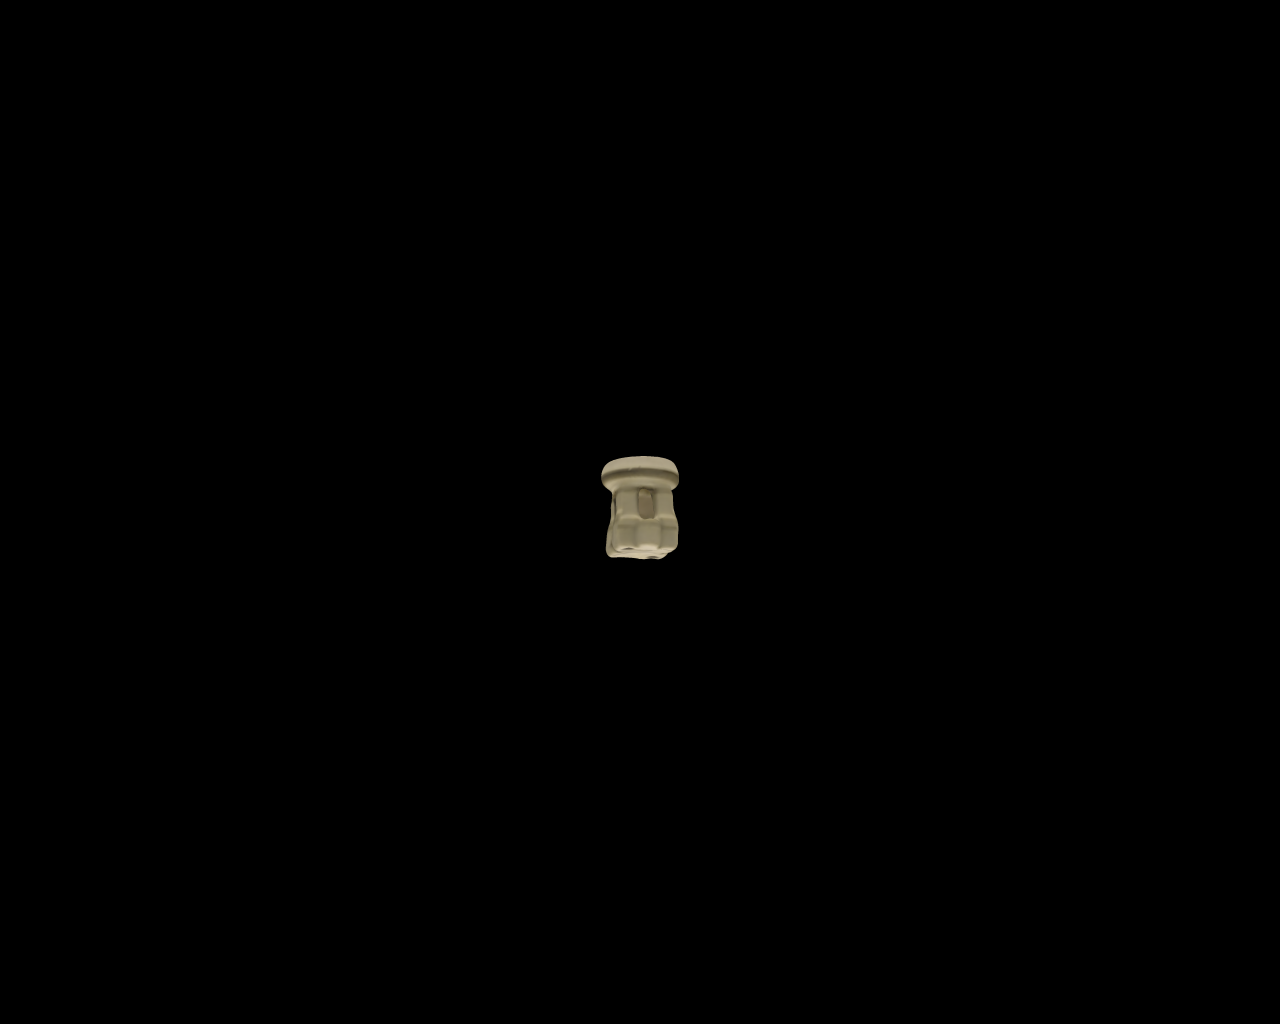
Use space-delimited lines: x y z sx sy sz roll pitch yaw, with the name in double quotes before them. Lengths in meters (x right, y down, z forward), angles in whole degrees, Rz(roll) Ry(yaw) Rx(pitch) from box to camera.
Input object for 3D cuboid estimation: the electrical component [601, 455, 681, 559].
"electrical component" 0.001 -0.003 0.650 0.048 0.055 0.066 2 -12 -11
